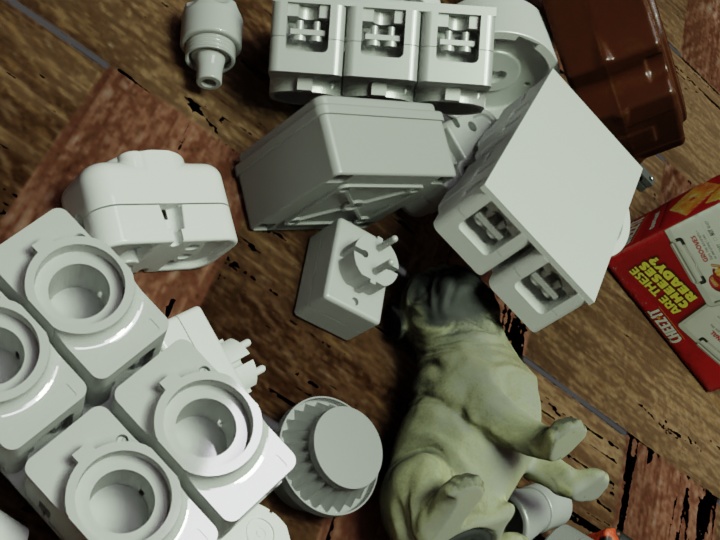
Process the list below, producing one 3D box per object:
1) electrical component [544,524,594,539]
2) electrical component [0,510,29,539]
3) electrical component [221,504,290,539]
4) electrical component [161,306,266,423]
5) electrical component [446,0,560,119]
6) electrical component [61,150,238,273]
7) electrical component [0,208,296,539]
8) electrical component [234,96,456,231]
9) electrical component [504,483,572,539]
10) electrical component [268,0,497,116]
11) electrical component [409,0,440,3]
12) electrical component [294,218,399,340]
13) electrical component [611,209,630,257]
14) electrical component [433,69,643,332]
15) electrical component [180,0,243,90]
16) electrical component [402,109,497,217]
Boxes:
[{"bbox_3d":[0.132,0.228,0.716,0.138,0.074,0.052,-21,126,-43],"label":"electrical component"},{"bbox_3d":[-0.199,0.127,0.533,0.065,0.044,0.044,42,49,-21],"label":"electrical component"},{"bbox_3d":[-0.077,0.170,0.602,0.080,0.051,0.080,18,59,-32],"label":"electrical component"},{"bbox_3d":[-0.088,0.065,0.648,0.076,0.047,0.083,-27,86,-46],"label":"electrical component"},{"bbox_3d":[0.108,-0.177,0.886,0.108,0.108,0.060,23,50,-29],"label":"electrical component"},{"bbox_3d":[-0.130,-0.035,0.659,0.095,0.054,0.059,-4,71,-40],"label":"electrical component"},{"bbox_3d":[-0.135,0.069,0.553,0.186,0.060,0.105,46,61,7],"label":"electrical component"},{"bbox_3d":[-0.011,-0.069,0.734,0.109,0.109,0.056,-3,74,-40],"label":"electrical component"},{"bbox_3d":[0.121,0.172,0.768,0.065,0.044,0.044,-5,72,-45],"label":"electrical component"},{"bbox_3d":[0.014,-0.147,0.756,0.150,0.089,0.061,4,88,-2],"label":"electrical component"},{"bbox_3d":[0.012,-0.186,0.821,0.099,0.099,0.064,37,44,-19],"label":"electrical component"},{"bbox_3d":[0.000,0.000,0.730,0.047,0.077,0.065,28,54,-26],"label":"electrical component"},{"bbox_3d":[0.166,-0.050,0.898,0.108,0.060,0.108,17,59,-31],"label":"electrical component"},{"bbox_3d":[0.130,-0.052,0.770,0.105,0.060,0.186,46,39,-9],"label":"electrical component"},{"bbox_3d":[-0.104,-0.156,0.747,0.043,0.043,0.062,16,62,-33],"label":"electrical component"},{"bbox_3d":[0.067,-0.081,0.835,0.095,0.059,0.053,-27,87,-43],"label":"electrical component"}]
